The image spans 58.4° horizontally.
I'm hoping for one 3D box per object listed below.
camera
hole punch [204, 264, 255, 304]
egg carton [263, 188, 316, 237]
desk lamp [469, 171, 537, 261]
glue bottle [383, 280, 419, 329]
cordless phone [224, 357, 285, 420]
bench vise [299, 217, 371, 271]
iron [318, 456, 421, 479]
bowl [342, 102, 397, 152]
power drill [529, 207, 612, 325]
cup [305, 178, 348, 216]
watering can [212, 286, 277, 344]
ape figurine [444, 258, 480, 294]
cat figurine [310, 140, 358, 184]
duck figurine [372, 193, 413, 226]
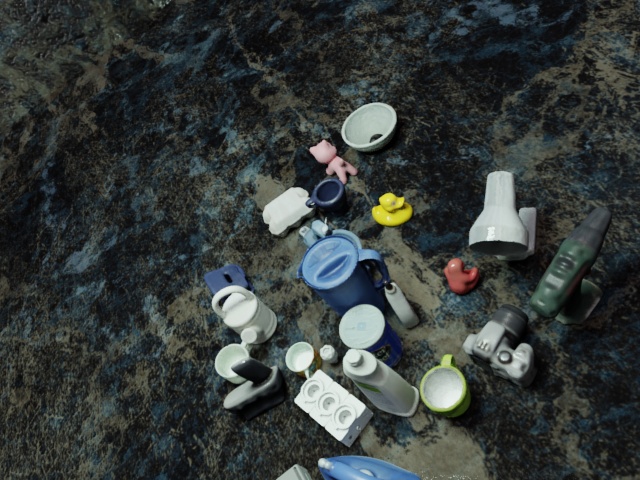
[{"bbox_3d":[0.380,0.203,1.165,0.142,0.101,0.137,25,72,37],"label":"camera"},{"bbox_3d":[-0.248,0.117,1.557,0.101,0.091,0.108,-40,49,-2],"label":"hole punch"},{"bbox_3d":[-0.087,-0.080,1.625,0.150,0.070,0.107,-36,49,0],"label":"egg carton"},{"bbox_3d":[0.400,-0.036,1.246,0.117,0.214,0.203,-1,58,27],"label":"desk lamp"},{"bbox_3d":[0.171,0.131,1.275,0.037,0.174,0.078,-30,49,6],"label":"glue bottle"},{"bbox_3d":[-0.174,0.327,1.311,0.147,0.186,0.094,-34,49,3],"label":"cordless phone"},{"bbox_3d":[0.008,0.015,1.410,0.206,0.220,0.121,11,64,33],"label":"bench vise"},{"bbox_3d":[0.078,0.470,1.109,0.257,0.142,0.119,11,64,33],"label":"iron"},{"bbox_3d":[0.151,-0.313,1.659,0.167,0.075,0.167,-14,53,19],"label":"bowl"},{"bbox_3d":[0.499,0.071,1.123,0.075,0.209,0.230,31,75,39],"label":"power drill"},{"bbox_3d":[0.026,-0.102,1.564,0.117,0.095,0.091,-27,50,8],"label":"cup"},{"bbox_3d":[-0.188,0.179,1.414,0.101,0.195,0.172,-49,50,-10],"label":"watering can"},{"bbox_3d":[0.314,0.075,1.294,0.077,0.092,0.076,23,71,37],"label":"ape figurine"},{"bbox_3d":[0.034,-0.234,1.637,0.067,0.118,0.127,-45,50,-7],"label":"cat figurine"},{"bbox_3d":[0.180,-0.086,1.480,0.104,0.086,0.077,-6,56,24],"label":"duck figurine"}]
